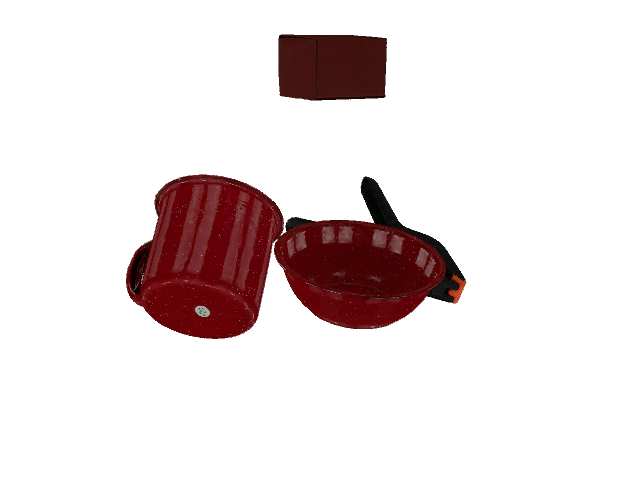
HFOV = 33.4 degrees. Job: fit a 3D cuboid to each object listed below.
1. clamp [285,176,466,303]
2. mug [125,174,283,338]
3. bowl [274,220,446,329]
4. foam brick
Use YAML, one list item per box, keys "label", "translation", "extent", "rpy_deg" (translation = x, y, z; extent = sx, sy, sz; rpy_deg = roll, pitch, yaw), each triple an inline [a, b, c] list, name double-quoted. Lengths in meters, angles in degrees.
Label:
- label: "clamp"
  translation: [0.073, 0.007, 1.241]
  extent: [0.164, 0.036, 0.210]
  rpy_deg: [-24, 53, -40]
- label: "mug"
  translation: [-0.087, 0.016, 0.739]
  extent: [0.117, 0.081, 0.093]
  rpy_deg: [-10, -38, 27]
- label: "bowl"
  translation: [0.035, 0.038, 1.003]
  extent: [0.162, 0.055, 0.162]
  rpy_deg: [5, 24, -3]
- label: "foam brick"
  translation: [0.010, -0.145, 0.891]
  extent: [0.078, 0.051, 0.053]
  rpy_deg: [-8, 16, -36]
